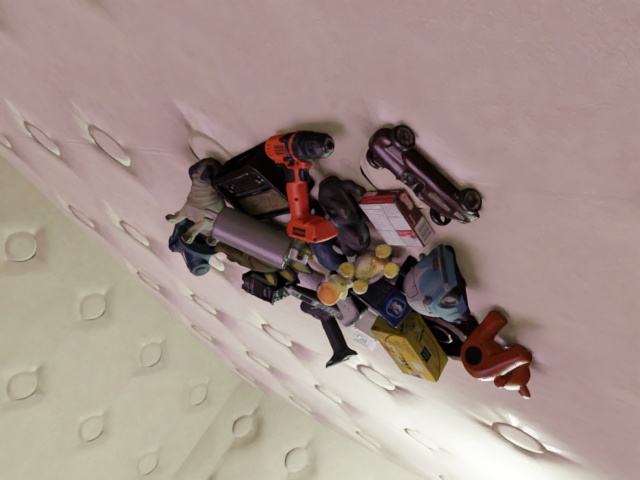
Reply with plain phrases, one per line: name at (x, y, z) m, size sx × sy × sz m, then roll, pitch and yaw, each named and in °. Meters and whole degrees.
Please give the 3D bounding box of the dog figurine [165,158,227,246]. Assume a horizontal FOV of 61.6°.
dog figurine at (-0.243, -0.095, 1.243) m, size 0.121 × 0.190 × 0.172 m, roll 41°, pitch -159°, yaw 17°

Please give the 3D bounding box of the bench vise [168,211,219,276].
bench vise at (-0.319, -0.035, 1.416) m, size 0.129 × 0.224 × 0.240 m, roll 12°, pitch 130°, yaw -29°

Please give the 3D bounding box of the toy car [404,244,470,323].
toy car at (0.202, 0.085, 0.951) m, size 0.103 × 0.109 × 0.161 m, roll -11°, pitch 144°, yaw 19°

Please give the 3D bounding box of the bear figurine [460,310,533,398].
bear figurine at (0.368, 0.232, 1.048) m, size 0.195 × 0.120 × 0.132 m, roll 22°, pitch 123°, yaw -35°

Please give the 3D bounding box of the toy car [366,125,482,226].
toy car at (0.152, -0.087, 0.799) m, size 0.202 × 0.053 × 0.089 m, roll 42°, pitch 152°, yaw -10°

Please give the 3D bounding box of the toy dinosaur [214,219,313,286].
toy dinosaur at (-0.106, 0.017, 1.282) m, size 0.198 × 0.105 × 0.472 m, roll 37°, pitch 152°, yaw -22°

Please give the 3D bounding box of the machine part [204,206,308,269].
machine part at (-0.138, -0.005, 1.135) m, size 0.243 × 0.079 × 0.079 m, roll 24°, pitch 155°, yaw 7°

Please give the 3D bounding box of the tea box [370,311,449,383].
tea box at (0.194, 0.224, 1.151) m, size 0.098 × 0.068 × 0.169 m, roll 6°, pitch 140°, yaw 45°

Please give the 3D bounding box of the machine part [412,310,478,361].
machine part at (0.261, 0.188, 1.153) m, size 0.179 × 0.056 × 0.179 m, roll 29°, pitch 154°, yaw 15°

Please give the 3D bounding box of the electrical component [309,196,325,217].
electrical component at (-0.025, -0.065, 1.111) m, size 0.063 × 0.021 × 0.093 m, roll 15°, pitch 149°, yaw 41°

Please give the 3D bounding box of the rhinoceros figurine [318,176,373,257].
rhinoceros figurine at (0.046, -0.035, 1.007) m, size 0.112 × 0.073 × 0.190 m, roll 18°, pitch 150°, yaw 33°

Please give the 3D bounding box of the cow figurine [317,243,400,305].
cow figurine at (0.070, 0.068, 1.052) m, size 0.068 × 0.167 × 0.098 m, roll 62°, pitch -179°, yaw 1°

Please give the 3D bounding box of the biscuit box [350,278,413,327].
biscuit box at (0.124, 0.118, 1.118) m, size 0.059 × 0.063 × 0.203 m, roll 42°, pitch 177°, yaw -13°

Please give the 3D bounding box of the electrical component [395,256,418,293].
electrical component at (0.190, 0.087, 1.074) m, size 0.075 × 0.048 × 0.119 m, roll 31°, pitch 154°, yaw 13°

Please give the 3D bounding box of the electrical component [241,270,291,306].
electrical component at (-0.127, 0.110, 1.442) m, size 0.115 × 0.134 × 0.058 m, roll 25°, pitch 121°, yaw 28°

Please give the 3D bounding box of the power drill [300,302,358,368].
power drill at (0.021, 0.234, 1.450) m, size 0.232 × 0.086 × 0.207 m, roll 133°, pitch 125°, yaw -61°

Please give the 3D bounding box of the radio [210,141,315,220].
radio at (-0.124, -0.113, 1.088) m, size 0.131 × 0.073 × 0.230 m, roll 44°, pitch 154°, yaw -22°

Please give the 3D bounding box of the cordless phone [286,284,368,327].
cordless phone at (0.017, 0.131, 1.277) m, size 0.184 × 0.089 × 0.146 m, roll 21°, pitch 157°, yaw -6°

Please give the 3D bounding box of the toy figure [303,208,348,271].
toy figure at (-0.003, -0.002, 1.089) m, size 0.154 × 0.064 × 0.058 m, roll 53°, pitch 157°, yaw -18°
